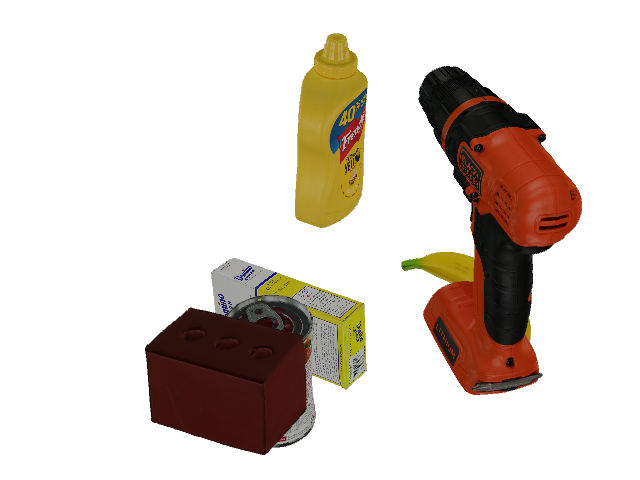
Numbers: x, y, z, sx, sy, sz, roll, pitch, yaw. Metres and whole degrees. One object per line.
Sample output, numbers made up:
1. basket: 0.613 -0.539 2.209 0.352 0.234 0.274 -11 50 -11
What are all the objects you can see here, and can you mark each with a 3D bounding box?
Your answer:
1. foam brick: -0.053 0.080 0.610 0.078 0.051 0.052 12 27 21
2. banana: 0.168 0.058 1.118 0.069 0.037 0.198 -36 40 -12
3. sugar box: -0.035 0.087 1.150 0.176 0.093 0.048 20 38 32
4. soup can: -0.038 0.102 0.832 0.068 0.102 0.068 -1 36 1
5. mustard bottle: 0.012 -0.113 1.047 0.058 0.192 0.096 20 41 22
6. power drill: 0.107 -0.006 0.717 0.057 0.188 0.184 -10 36 -11
